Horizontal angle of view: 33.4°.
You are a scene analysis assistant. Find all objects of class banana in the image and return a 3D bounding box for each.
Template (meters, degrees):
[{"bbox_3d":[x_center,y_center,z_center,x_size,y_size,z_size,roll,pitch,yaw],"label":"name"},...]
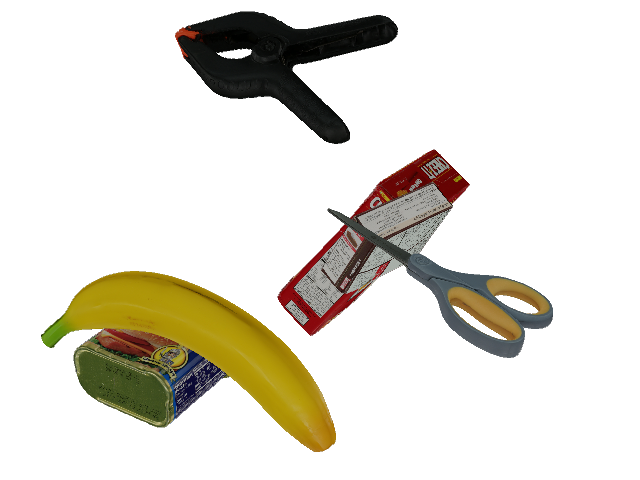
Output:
[{"bbox_3d":[-0.074,0.064,0.657,0.198,0.070,0.037,20,20,12],"label":"banana"}]

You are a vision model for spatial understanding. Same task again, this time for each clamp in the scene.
[{"bbox_3d":[-0.027,-0.145,0.828,0.172,0.120,0.039,24,-32,20],"label":"clamp"}]

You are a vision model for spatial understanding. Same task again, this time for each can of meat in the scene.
[{"bbox_3d":[-0.132,0.095,0.850,0.102,0.057,0.083,17,34,27],"label":"can of meat"}]

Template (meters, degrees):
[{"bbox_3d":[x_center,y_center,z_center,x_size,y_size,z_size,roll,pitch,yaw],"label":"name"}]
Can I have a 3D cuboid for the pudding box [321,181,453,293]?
[{"bbox_3d":[0.065,-0.003,1.036,0.113,0.039,0.090,-26,-23,-37],"label":"pudding box"}]

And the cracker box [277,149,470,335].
[{"bbox_3d":[0.061,0.000,1.272,0.214,0.072,0.164,-48,-7,33],"label":"cracker box"}]

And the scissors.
[{"bbox_3d":[0.096,0.022,0.810,0.096,0.016,0.202,-8,36,-31],"label":"scissors"}]
